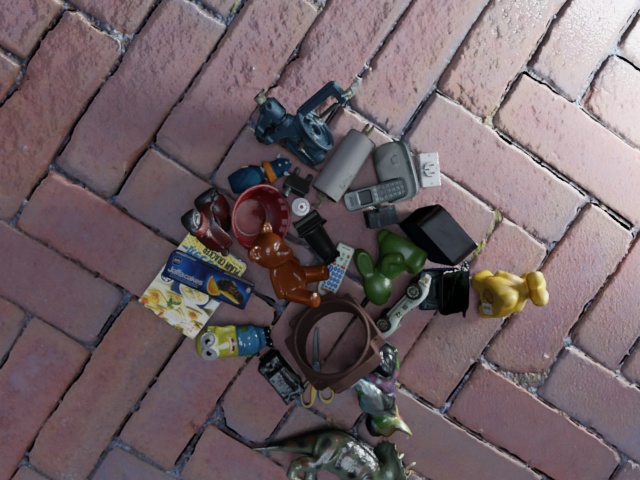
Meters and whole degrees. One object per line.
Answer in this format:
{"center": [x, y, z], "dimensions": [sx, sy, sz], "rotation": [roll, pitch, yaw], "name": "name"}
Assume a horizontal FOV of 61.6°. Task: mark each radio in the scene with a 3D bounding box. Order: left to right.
{"center": [0.267, -0.012, 1.245], "dimensions": [0.073, 0.229, 0.131], "rotation": [-41, 91, -2], "name": "radio"}

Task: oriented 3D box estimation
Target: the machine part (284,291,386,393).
{"center": [0.035, 0.237, 1.259], "dimensions": [0.201, 0.087, 0.201], "rotation": [-37, 59, 0], "name": "machine part"}

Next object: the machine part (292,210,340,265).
{"center": [-0.003, -0.004, 1.301], "dimensions": [0.084, 0.039, 0.139], "rotation": [-30, 73, -7], "name": "machine part"}

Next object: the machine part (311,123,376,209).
{"center": [0.057, -0.177, 1.290], "dimensions": [0.079, 0.079, 0.243], "rotation": [35, 89, -6], "name": "machine part"}

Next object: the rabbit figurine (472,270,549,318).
{"center": [0.488, 0.117, 1.324], "dimensions": [0.173, 0.162, 0.122], "rotation": [-11, 82, -22], "name": "rabbit figurine"}

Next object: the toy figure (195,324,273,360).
{"center": [-0.207, 0.246, 1.292], "dimensions": [0.180, 0.089, 0.082], "rotation": [-7, 67, -14], "name": "toy figure"}

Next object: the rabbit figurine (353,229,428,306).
{"center": [0.156, 0.070, 1.291], "dimensions": [0.159, 0.121, 0.170], "rotation": [32, 87, -4], "name": "rabbit figurine"}

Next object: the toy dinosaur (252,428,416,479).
{"center": [0.053, 0.537, 1.319], "dimensions": [0.405, 0.131, 0.192], "rotation": [30, 78, -2], "name": "toy dinosaur"}

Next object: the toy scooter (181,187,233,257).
{"center": [-0.243, -0.035, 1.235], "dimensions": [0.075, 0.184, 0.135], "rotation": [-30, 110, 21], "name": "toy scooter"}

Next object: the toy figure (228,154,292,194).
{"center": [-0.142, -0.157, 1.284], "dimensions": [0.154, 0.058, 0.064], "rotation": [-20, 110, -8], "name": "toy figure"}

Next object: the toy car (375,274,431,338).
{"center": [0.201, 0.160, 1.300], "dimensions": [0.056, 0.073, 0.201], "rotation": [42, 112, 7], "name": "toy car"}

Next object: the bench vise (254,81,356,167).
{"center": [-0.030, -0.289, 1.235], "dimensions": [0.241, 0.129, 0.223], "rotation": [-33, 105, 29], "name": "bench vise"}

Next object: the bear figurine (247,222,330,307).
{"center": [-0.074, 0.055, 1.241], "dimensions": [0.132, 0.120, 0.195], "rotation": [1, 136, 25], "name": "bear figurine"}

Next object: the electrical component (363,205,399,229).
{"center": [0.150, -0.056, 1.285], "dimensions": [0.075, 0.119, 0.047], "rotation": [-14, 94, -7], "name": "electrical component"}

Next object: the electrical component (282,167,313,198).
{"center": [-0.055, -0.131, 1.290], "dimensions": [0.063, 0.021, 0.094], "rotation": [28, 55, -5], "name": "electrical component"}

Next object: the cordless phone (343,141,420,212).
{"center": [0.137, -0.151, 1.299], "dimensions": [0.184, 0.089, 0.146], "rotation": [-16, 95, 0], "name": "cordless phone"}

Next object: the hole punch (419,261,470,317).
{"center": [0.308, 0.124, 1.336], "dimensions": [0.116, 0.092, 0.142], "rotation": [-3, 91, -36], "name": "hole punch"}

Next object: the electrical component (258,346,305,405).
{"center": [-0.093, 0.323, 1.279], "dimensions": [0.058, 0.134, 0.115], "rotation": [-41, 94, -3], "name": "electrical component"}

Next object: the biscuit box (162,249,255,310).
{"center": [-0.252, 0.089, 1.220], "dimensions": [0.203, 0.059, 0.062], "rotation": [24, 91, -7], "name": "biscuit box"}

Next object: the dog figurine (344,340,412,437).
{"center": [0.161, 0.377, 1.322], "dimensions": [0.191, 0.108, 0.219], "rotation": [-43, 100, -4], "name": "dog figurine"}
